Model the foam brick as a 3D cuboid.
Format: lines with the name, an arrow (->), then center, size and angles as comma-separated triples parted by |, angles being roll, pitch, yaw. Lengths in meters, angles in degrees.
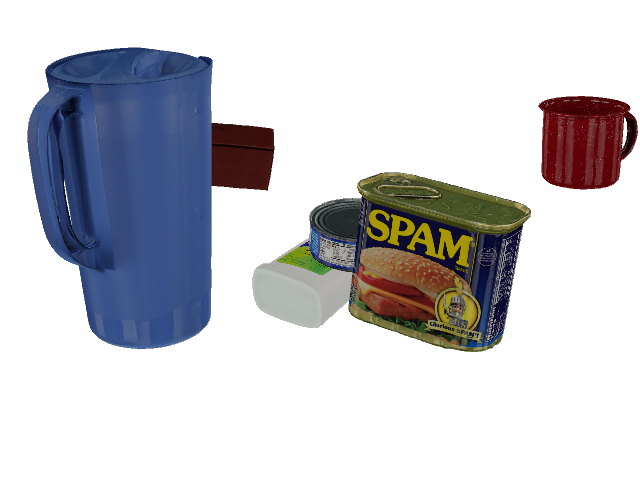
foam brick -> -0.090, -0.091, 1.149 | 0.078, 0.051, 0.053 | 5, 30, -4

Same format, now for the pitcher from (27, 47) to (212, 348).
pitcher -> -0.158, -0.033, 0.893 | 0.149, 0.243, 0.145 | -5, 22, -11

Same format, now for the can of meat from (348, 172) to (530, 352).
can of meat -> 0.068, 0.013, 0.647 | 0.102, 0.084, 0.057 | 17, 23, 28

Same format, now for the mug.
mug -> 0.287, -0.105, 1.134 | 0.117, 0.081, 0.093 | -12, 22, -25

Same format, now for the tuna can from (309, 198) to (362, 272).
tuna can -> 0.033, -0.005, 0.939 | 0.086, 0.034, 0.086 | 1, 26, -1

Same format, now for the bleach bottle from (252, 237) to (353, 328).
bleach bottle -> 0.029, 0.015, 1.315 | 0.103, 0.068, 0.250 | 18, 36, 29
